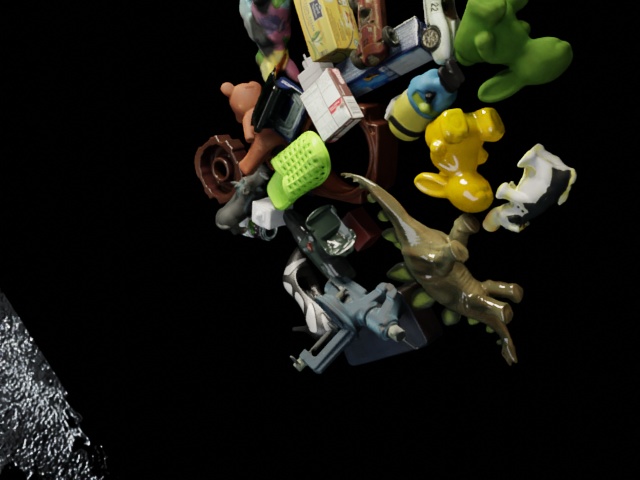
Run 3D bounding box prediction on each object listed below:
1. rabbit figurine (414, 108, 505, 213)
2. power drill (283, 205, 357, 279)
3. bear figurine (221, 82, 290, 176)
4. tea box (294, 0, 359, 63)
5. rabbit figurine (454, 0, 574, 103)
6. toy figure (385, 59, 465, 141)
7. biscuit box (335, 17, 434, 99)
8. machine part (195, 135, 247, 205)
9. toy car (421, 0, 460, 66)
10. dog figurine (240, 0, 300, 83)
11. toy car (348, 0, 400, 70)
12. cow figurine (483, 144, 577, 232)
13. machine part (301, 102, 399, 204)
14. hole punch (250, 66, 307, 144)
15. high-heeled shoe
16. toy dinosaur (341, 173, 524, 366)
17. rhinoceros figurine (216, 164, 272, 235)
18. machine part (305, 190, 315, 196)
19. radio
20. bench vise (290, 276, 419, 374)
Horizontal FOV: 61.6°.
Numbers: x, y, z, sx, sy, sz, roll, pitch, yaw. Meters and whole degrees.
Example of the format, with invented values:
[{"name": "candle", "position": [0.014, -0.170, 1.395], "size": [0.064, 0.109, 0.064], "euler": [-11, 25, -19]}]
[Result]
[{"name": "rabbit figurine", "position": [0.238, -0.125, 0.933], "size": [0.162, 0.122, 0.173], "euler": [-26, 78, 54]}, {"name": "power drill", "position": [-0.002, -0.004, 1.173], "size": [0.232, 0.086, 0.207], "euler": [52, 159, 8]}, {"name": "bear figurine", "position": [-0.157, -0.264, 1.242], "size": [0.196, 0.120, 0.132], "euler": [53, 135, 17]}, {"name": "tea box", "position": [0.012, -0.438, 1.050], "size": [0.068, 0.098, 0.169], "euler": [-13, 94, 42]}, {"name": "rabbit figurine", "position": [0.297, -0.291, 0.837], "size": [0.170, 0.121, 0.159], "euler": [38, 132, 19]}, {"name": "toy figure", "position": [0.183, -0.240, 0.954], "size": [0.180, 0.082, 0.089], "euler": [-27, 79, 59]}, {"name": "biscuit box", "position": [0.116, -0.333, 1.007], "size": [0.203, 0.059, 0.063], "euler": [-16, 69, 43]}, {"name": "machine part", "position": [-0.246, -0.182, 1.389], "size": [0.180, 0.056, 0.179], "euler": [14, 114, 36]}, {"name": "toy car", "position": [0.204, -0.400, 0.909], "size": [0.056, 0.073, 0.201], "euler": [0, 103, 40]}, {"name": "dog figurine", "position": [-0.093, -0.437, 1.130], "size": [0.192, 0.108, 0.219], "euler": [3, 112, 60]}, {"name": "toy car", "position": [0.092, -0.402, 0.974], "size": [0.089, 0.053, 0.202], "euler": [-24, 59, 44]}, {"name": "cow figurine", "position": [0.350, -0.067, 0.904], "size": [0.098, 0.068, 0.167], "euler": [38, 127, 18]}, {"name": "machine part", "position": [0.056, -0.183, 1.105], "size": [0.201, 0.087, 0.201], "euler": [17, 113, 37]}, {"name": "hole punch", "position": [-0.084, -0.275, 1.120], "size": [0.116, 0.092, 0.142], "euler": [-110, 39, -53]}, {"name": "high-heeled shoe", "position": [-0.006, 0.108, 1.221], "size": [0.145, 0.086, 0.248], "euler": [-14, 66, 38]}, {"name": "toy dinosaur", "position": [0.213, 0.039, 0.998], "size": [0.471, 0.105, 0.198], "euler": [56, 141, 0]}, {"name": "rhinoceros figurine", "position": [-0.185, -0.104, 1.310], "size": [0.073, 0.112, 0.190], "euler": [39, 93, 36]}, {"name": "machine part", "position": [-0.055, -0.133, 1.252], "size": [0.139, 0.039, 0.084], "euler": [-12, 102, 41]}, {"name": "radio", "position": [0.138, 0.184, 1.167], "size": [0.230, 0.073, 0.131], "euler": [-28, 84, 41]}, {"name": "bench vise", "position": [0.051, 0.178, 1.059], "size": [0.224, 0.240, 0.128], "euler": [37, 166, 36]}]
